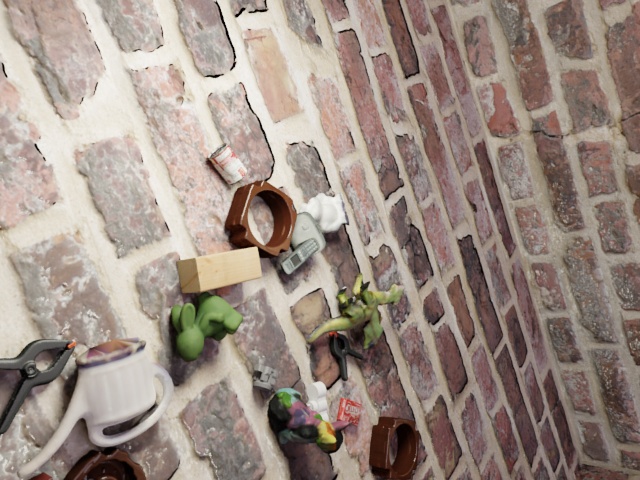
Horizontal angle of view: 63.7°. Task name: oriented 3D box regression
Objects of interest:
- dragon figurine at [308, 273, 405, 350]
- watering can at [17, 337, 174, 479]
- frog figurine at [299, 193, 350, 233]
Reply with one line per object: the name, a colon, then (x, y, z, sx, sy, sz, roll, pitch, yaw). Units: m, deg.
dragon figurine: (0.142, 0.273, 1.754, 0.416, 0.122, 0.239, -43, 114, -24)
watering can: (-0.477, 0.342, 1.114, 0.350, 0.103, 0.224, -12, 91, -48)
frog figurine: (0.005, -0.087, 1.738, 0.160, 0.123, 0.136, -11, 101, -12)
